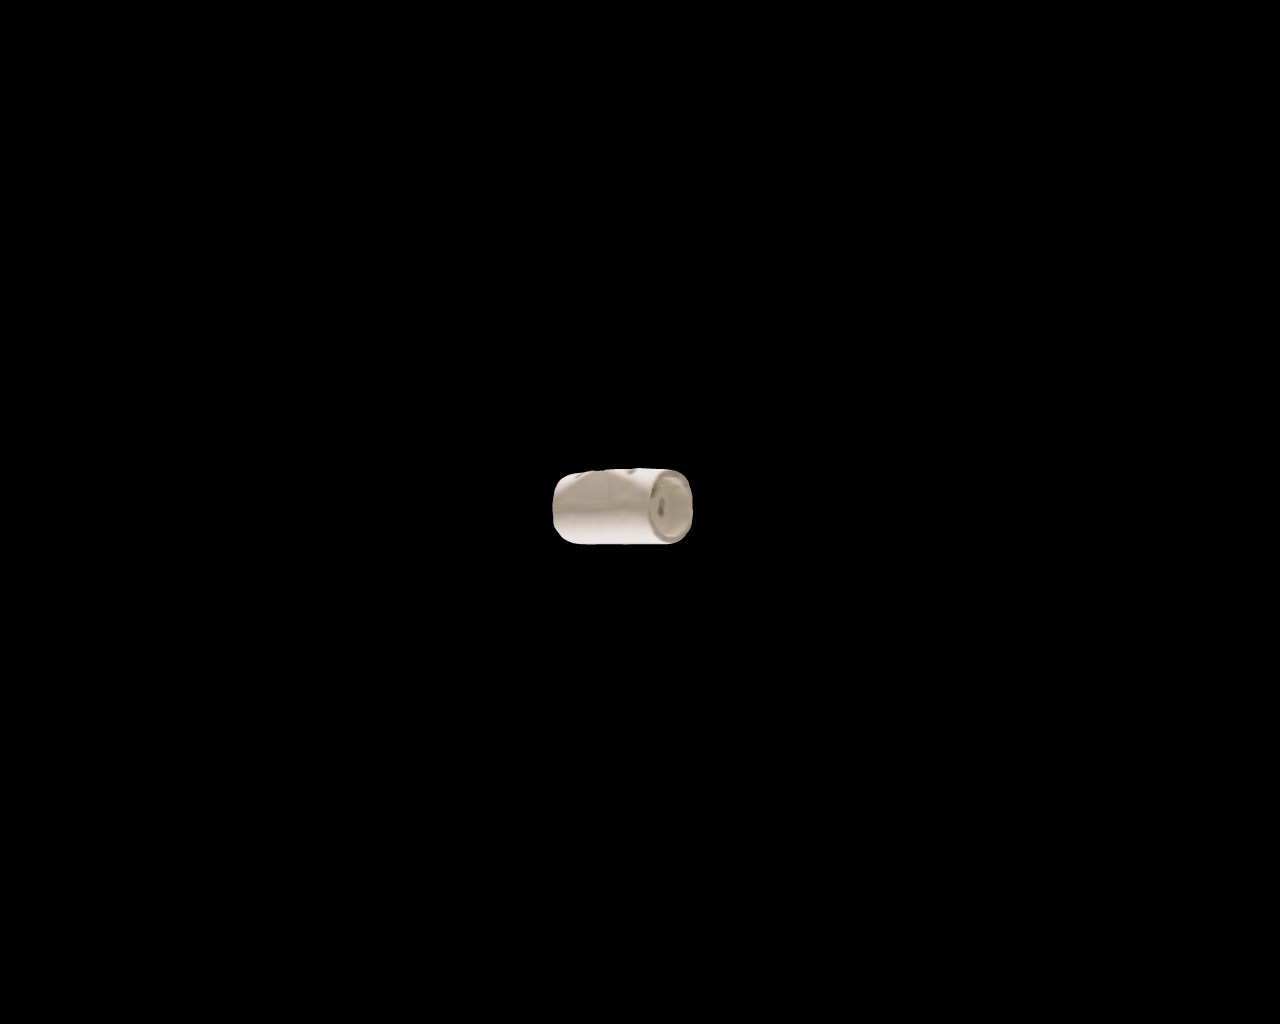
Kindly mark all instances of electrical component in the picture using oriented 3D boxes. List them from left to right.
[{"bbox_3d":[0.001,-0.003,0.650,0.077,0.044,0.079,-2,-2,40],"label":"electrical component"}]
